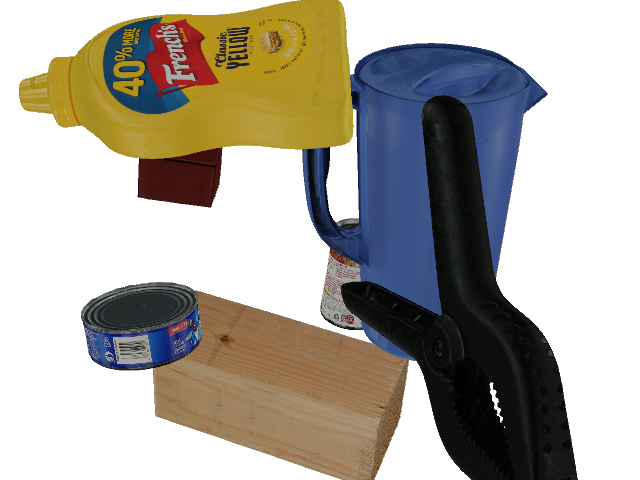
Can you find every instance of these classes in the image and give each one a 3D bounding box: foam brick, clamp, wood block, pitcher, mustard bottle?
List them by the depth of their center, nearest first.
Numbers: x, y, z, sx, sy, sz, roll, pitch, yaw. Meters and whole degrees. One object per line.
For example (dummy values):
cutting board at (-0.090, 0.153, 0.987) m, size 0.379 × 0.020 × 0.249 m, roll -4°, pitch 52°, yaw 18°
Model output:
clamp at (0.074, 0.042, 0.536) m, size 0.036 × 0.165 × 0.210 m, roll -6°, pitch 45°, yaw -24°
mustard bottle at (-0.079, -0.092, 0.619) m, size 0.191 × 0.096 × 0.058 m, roll -4°, pitch -35°, yaw 3°
pitcher at (0.079, -0.027, 0.856) m, size 0.149 × 0.243 × 0.144 m, roll 19°, pitch 33°, yaw 29°
wood block at (-0.035, 0.129, 0.947) m, size 0.206 × 0.090 × 0.090 m, roll 16°, pitch 41°, yaw 15°
foam brick at (-0.141, -0.072, 1.080) m, size 0.078 × 0.051 × 0.053 m, roll 8°, pitch 33°, yaw 1°

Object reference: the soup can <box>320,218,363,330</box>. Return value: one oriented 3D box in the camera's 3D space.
soup can at (0.040, 0.037, 1.144) m, size 0.068 × 0.102 × 0.068 m, roll 7°, pitch 27°, yaw -4°

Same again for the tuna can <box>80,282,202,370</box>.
tuna can at (-0.130, 0.062, 0.785) m, size 0.086 × 0.034 × 0.086 m, roll -5°, pitch 20°, yaw 2°
